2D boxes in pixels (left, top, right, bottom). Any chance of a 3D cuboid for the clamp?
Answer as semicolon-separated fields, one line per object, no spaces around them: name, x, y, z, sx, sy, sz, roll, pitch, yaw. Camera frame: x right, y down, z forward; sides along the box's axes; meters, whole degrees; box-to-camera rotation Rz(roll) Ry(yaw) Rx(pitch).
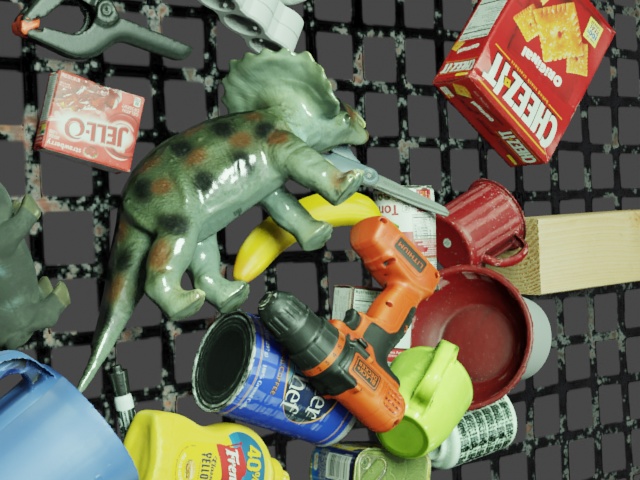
clamp;-0.200;-0.222;0.983;0.171;0.039;0.120;-11;95;-35

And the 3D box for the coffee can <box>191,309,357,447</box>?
coffee can;-0.040;0.137;1.050;0.140;0.103;0.103;24;75;-33

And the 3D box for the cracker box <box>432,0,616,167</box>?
cracker box;0.251;-0.221;1.289;0.164;0.072;0.213;41;67;-27

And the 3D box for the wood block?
wood block;0.306;0.013;1.311;0.205;0.090;0.091;-5;92;-37

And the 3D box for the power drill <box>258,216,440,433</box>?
power drill;0.034;0.066;1.036;0.184;0.057;0.187;47;50;-22

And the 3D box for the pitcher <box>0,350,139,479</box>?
pitcher;-0.282;0.214;0.861;0.149;0.145;0.242;46;63;10

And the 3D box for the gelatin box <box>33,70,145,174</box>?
gelatin box;-0.210;-0.107;0.978;0.089;0.030;0.073;16;80;-34

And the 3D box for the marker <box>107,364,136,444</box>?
marker;-0.179;0.176;1.001;0.020;0.020;0.121;-15;97;-35

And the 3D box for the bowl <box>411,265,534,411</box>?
bowl;0.166;0.111;1.186;0.055;0.162;0.162;25;73;-59

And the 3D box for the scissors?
scissors;0.045;-0.086;1.129;0.201;0.016;0.096;9;71;-13

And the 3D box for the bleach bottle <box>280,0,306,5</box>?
bleach bottle;0.047;-0.333;1.151;0.250;0.068;0.102;-27;105;-36

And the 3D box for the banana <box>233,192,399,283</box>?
banana;-0.013;-0.012;1.100;0.197;0.070;0.037;-19;142;-26

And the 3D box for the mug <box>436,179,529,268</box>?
mug;0.182;-0.005;1.212;0.081;0.117;0.093;-31;141;-27

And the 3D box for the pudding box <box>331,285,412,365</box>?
pudding box;0.055;0.107;1.160;0.089;0.039;0.113;8;83;-36

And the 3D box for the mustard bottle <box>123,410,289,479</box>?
mustard bottle;-0.101;0.222;1.021;0.191;0.058;0.096;20;72;-45

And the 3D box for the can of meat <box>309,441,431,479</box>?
can of meat;0.051;0.243;1.125;0.101;0.084;0.057;8;84;-36

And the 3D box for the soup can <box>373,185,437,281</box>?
soup can;0.093;-0.007;1.172;0.068;0.069;0.102;-2;89;-36
